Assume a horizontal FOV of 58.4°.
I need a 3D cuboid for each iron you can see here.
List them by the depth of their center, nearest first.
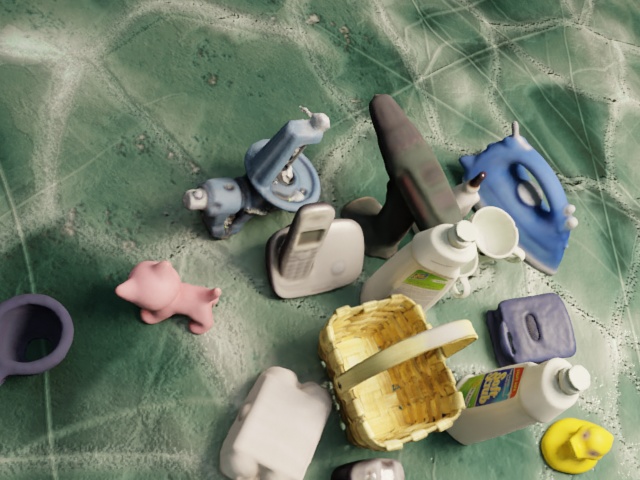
[{"bbox_3d":[0.359,-0.072,0.972,0.119,0.141,0.258,-27,76,-29],"label":"iron"}]

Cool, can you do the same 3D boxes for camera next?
[{"bbox_3d":[0.035,0.335,0.677,0.137,0.100,0.143,6,63,-17],"label":"camera"}]

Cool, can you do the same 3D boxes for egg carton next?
[{"bbox_3d":[-0.053,0.237,0.712,0.107,0.069,0.150,28,59,-4],"label":"egg carton"}]

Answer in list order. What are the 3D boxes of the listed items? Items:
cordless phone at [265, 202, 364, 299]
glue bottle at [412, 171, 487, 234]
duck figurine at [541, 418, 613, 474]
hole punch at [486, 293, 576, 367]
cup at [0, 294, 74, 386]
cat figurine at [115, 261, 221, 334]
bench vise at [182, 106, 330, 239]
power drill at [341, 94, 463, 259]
[{"bbox_3d":[0.007,0.003,0.783,0.148,0.185,0.094,-13,70,-25],"label":"cordless phone"},{"bbox_3d":[0.211,-0.058,0.893,0.078,0.173,0.037,-13,69,-24],"label":"glue bottle"},{"bbox_3d":[0.387,0.295,0.832,0.105,0.086,0.077,-8,68,-23],"label":"duck figurine"},{"bbox_3d":[0.323,0.142,0.882,0.101,0.091,0.108,0,65,-20],"label":"hole punch"},{"bbox_3d":[-0.334,0.129,0.650,0.092,0.095,0.118,30,59,-4],"label":"cup"},{"bbox_3d":[-0.187,0.064,0.722,0.128,0.117,0.067,11,61,-14],"label":"cat figurine"},{"bbox_3d":[-0.072,-0.080,0.776,0.208,0.219,0.121,-38,81,-30],"label":"bench vise"},{"bbox_3d":[0.109,-0.068,0.841,0.076,0.208,0.229,-27,76,-28],"label":"power drill"}]
